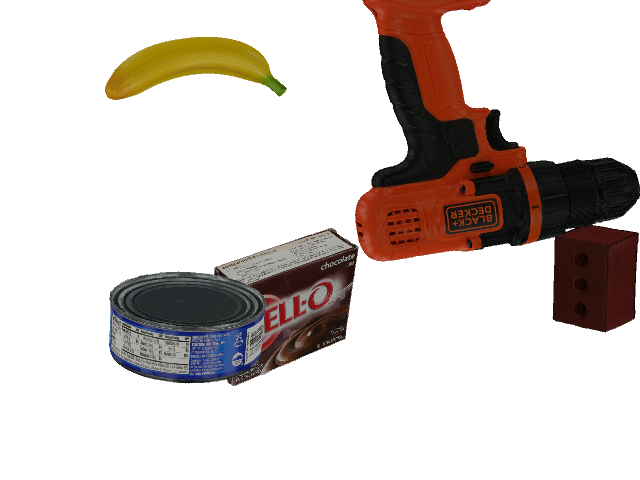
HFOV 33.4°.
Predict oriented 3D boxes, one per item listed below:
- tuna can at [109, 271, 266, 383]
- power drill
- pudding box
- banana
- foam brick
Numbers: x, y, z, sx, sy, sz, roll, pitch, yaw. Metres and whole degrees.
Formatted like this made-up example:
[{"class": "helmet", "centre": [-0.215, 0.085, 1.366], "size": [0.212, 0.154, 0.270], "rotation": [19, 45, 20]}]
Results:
[{"class": "tuna can", "centre": [-0.074, 0.047, 0.590], "size": [0.086, 0.034, 0.086], "rotation": [5, 17, -2]}, {"class": "power drill", "centre": [0.104, -0.087, 0.663], "size": [0.184, 0.187, 0.057], "rotation": [-10, 7, -9]}, {"class": "pudding box", "centre": [-0.028, 0.048, 0.805], "size": [0.113, 0.090, 0.039], "rotation": [-21, 43, -35]}, {"class": "banana", "centre": [-0.130, -0.176, 1.080], "size": [0.197, 0.070, 0.037], "rotation": [-7, -39, -29]}, {"class": "foam brick", "centre": [0.232, 0.031, 0.900], "size": [0.053, 0.078, 0.051], "rotation": [12, 22, 42]}]
